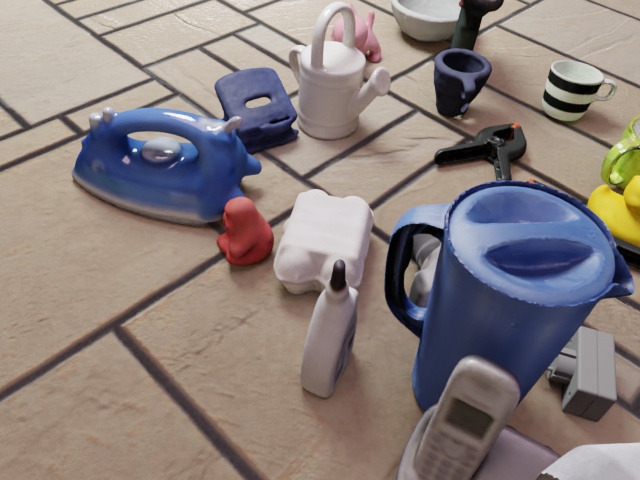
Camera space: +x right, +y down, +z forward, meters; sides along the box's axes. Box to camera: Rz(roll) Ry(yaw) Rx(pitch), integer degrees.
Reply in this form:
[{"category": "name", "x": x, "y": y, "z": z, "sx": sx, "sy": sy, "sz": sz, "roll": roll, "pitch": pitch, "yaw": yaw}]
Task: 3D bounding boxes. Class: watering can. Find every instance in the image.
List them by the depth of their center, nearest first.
[{"category": "watering can", "x": 0.026, "y": -0.255, "z": 0.856, "sx": 0.172, "sy": 0.194, "sz": 0.101, "roll": 15, "pitch": 47, "yaw": 9}]

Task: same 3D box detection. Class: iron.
[{"category": "iron", "x": -0.210, "y": -0.114, "z": 0.736, "sx": 0.258, "sy": 0.141, "sz": 0.118, "roll": 8, "pitch": 46, "yaw": 3}]

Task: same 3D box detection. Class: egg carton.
[{"category": "egg carton", "x": 0.006, "y": 0.002, "z": 0.695, "sx": 0.107, "sy": 0.069, "sz": 0.150, "roll": 10, "pitch": 46, "yaw": 4}]

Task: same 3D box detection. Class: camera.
[{"category": "camera", "x": 0.168, "y": 0.024, "z": 0.668, "sx": 0.143, "sy": 0.101, "sz": 0.136, "roll": -3, "pitch": 47, "yaw": -8}]

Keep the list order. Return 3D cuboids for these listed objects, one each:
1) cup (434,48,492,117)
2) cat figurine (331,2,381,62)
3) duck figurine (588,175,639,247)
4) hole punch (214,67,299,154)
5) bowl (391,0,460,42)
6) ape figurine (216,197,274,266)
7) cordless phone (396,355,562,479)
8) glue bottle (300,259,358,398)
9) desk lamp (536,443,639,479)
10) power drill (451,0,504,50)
[{"category": "cup", "x": 0.226, "y": -0.242, "z": 0.931, "sx": 0.091, "sy": 0.095, "sz": 0.117, "roll": 1, "pitch": 46, "yaw": -4}, {"category": "cat figurine", "x": 0.063, "y": -0.364, "z": 1.016, "sx": 0.067, "sy": 0.118, "sz": 0.128, "roll": 28, "pitch": 50, "yaw": 20}, {"category": "duck figurine", "x": 0.421, "y": -0.049, "z": 0.772, "sx": 0.078, "sy": 0.086, "sz": 0.104, "roll": -27, "pitch": 54, "yaw": -27}, {"category": "hole punch", "x": -0.093, "y": -0.197, "z": 0.860, "sx": 0.109, "sy": 0.091, "sz": 0.100, "roll": -22, "pitch": 52, "yaw": -24}, {"category": "bowl", "x": 0.217, "y": -0.441, "z": 1.134, "sx": 0.167, "sy": 0.075, "sz": 0.167, "roll": 3, "pitch": 46, "yaw": -3}, {"category": "ape figurine", "x": -0.093, "y": -0.015, "z": 0.687, "sx": 0.076, "sy": 0.092, "sz": 0.078, "roll": 9, "pitch": 46, "yaw": 3}, {"category": "cordless phone", "x": 0.147, "y": 0.177, "z": 0.461, "sx": 0.147, "sy": 0.185, "sz": 0.094, "roll": 22, "pitch": 48, "yaw": 15}, {"category": "glue bottle", "x": 0.013, "y": 0.078, "z": 0.551, "sx": 0.037, "sy": 0.173, "sz": 0.078, "roll": 20, "pitch": 48, "yaw": 14}, {"category": "desk lamp", "x": 0.252, "y": 0.202, "z": 0.427, "sx": 0.204, "sy": 0.214, "sz": 0.117, "roll": -20, "pitch": 51, "yaw": -23}, {"category": "power drill", "x": 0.258, "y": -0.366, "z": 0.974, "sx": 0.075, "sy": 0.208, "sz": 0.229, "roll": 5, "pitch": 46, "yaw": 0}]
